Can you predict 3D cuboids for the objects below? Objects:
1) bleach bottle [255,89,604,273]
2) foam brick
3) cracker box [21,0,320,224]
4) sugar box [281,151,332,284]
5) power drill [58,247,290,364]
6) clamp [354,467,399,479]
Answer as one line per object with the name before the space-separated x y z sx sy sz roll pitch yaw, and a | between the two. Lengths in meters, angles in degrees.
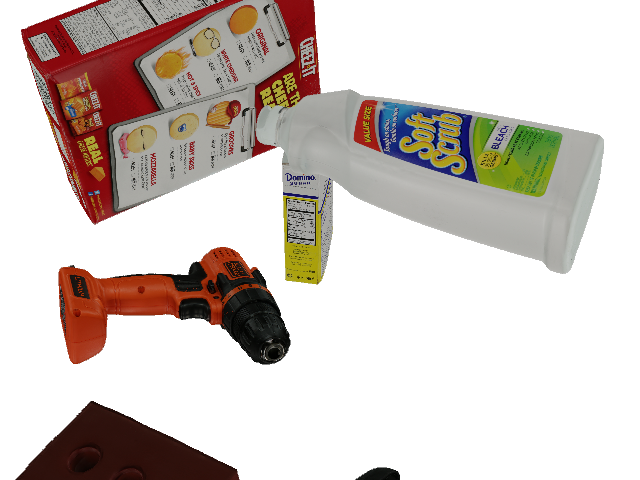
bleach bottle | 0.068 -0.054 0.771 0.251 0.102 0.068 14 -38 19
foam brick | -0.075 0.112 0.433 0.078 0.051 0.052 19 44 24
cracker box | -0.110 -0.126 0.841 0.213 0.072 0.164 -25 -36 -16
sugar box | -0.013 -0.045 1.124 0.048 0.093 0.176 5 -44 8
power drill | -0.133 0.065 0.949 0.187 0.057 0.185 -3 22 -20
clamp | -0.034 0.201 0.644 0.210 0.036 0.164 -4 27 3
